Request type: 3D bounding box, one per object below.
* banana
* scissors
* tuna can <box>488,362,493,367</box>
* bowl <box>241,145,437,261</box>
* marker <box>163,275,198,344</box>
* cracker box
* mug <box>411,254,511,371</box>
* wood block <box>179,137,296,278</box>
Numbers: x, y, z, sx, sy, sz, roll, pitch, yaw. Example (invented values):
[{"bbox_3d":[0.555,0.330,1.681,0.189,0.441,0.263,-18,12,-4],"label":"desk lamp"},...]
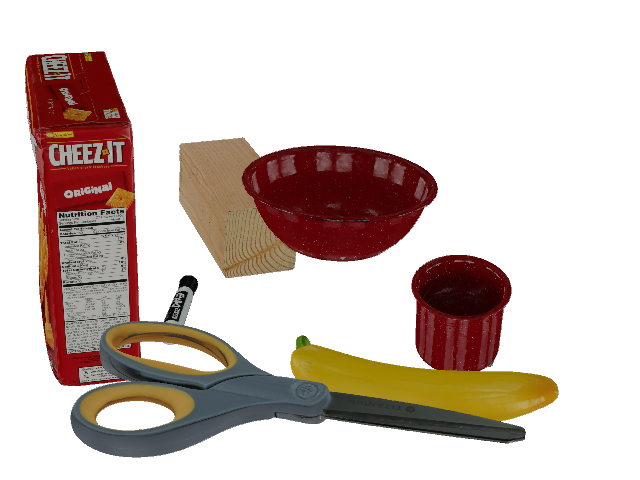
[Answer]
[{"bbox_3d":[0.055,0.094,0.717,0.198,0.037,0.069,9,35,26],"label":"banana"},{"bbox_3d":[-0.021,0.079,0.466,0.202,0.016,0.096,15,33,23],"label":"scissors"},{"bbox_3d":[0.184,0.110,1.279,0.034,0.086,0.086,-7,-3,21],"label":"tuna can"},{"bbox_3d":[0.015,-0.026,0.886,0.162,0.055,0.162,2,25,-1],"label":"bowl"},{"bbox_3d":[-0.134,0.064,1.022,0.020,0.020,0.121,0,22,3],"label":"marker"},{"bbox_3d":[-0.187,-0.020,0.830,0.072,0.214,0.164,-6,29,-16],"label":"cracker box"},{"bbox_3d":[0.130,0.066,1.029,0.093,0.081,0.117,-9,39,-9],"label":"mug"},{"bbox_3d":[-0.105,-0.045,1.319,0.090,0.090,0.206,-7,30,-21],"label":"wood block"}]
